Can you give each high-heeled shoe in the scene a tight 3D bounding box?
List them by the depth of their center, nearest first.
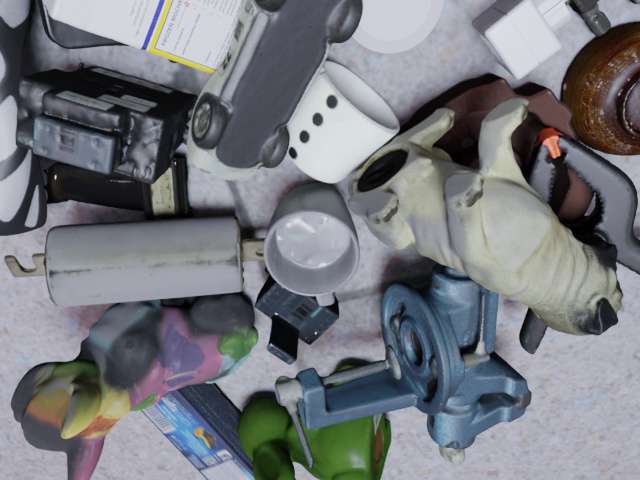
[{"bbox_3d":[-0.256,-0.127,0.462,0.086,0.145,0.248,18,80,27],"label":"high-heeled shoe"}]

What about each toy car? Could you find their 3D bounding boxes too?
[{"bbox_3d":[-0.038,-0.132,0.411,0.073,0.056,0.201,13,123,-35],"label":"toy car"}]

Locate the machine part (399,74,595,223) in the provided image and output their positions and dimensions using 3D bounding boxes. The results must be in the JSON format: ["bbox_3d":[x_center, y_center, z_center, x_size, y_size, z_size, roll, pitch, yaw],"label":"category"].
[{"bbox_3d":[0.150,-0.060,0.490,0.179,0.056,0.179,2,116,3],"label":"machine part"}]

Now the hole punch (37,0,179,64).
[{"bbox_3d":[-0.167,-0.215,0.422,0.116,0.092,0.142,-13,121,-27],"label":"hole punch"}]

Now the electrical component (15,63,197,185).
[{"bbox_3d":[-0.175,-0.098,0.444,0.115,0.134,0.058,15,115,-2],"label":"electrical component"}]

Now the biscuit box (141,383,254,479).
[{"bbox_3d":[-0.130,0.227,0.639,0.059,0.063,0.202,-28,111,16],"label":"biscuit box"}]

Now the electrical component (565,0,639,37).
[{"bbox_3d":[0.218,-0.215,0.429,0.063,0.021,0.094,-40,108,20],"label":"electrical component"}]

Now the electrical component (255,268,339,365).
[{"bbox_3d":[-0.023,0.062,0.522,0.075,0.119,0.047,38,112,-12],"label":"electrical component"}]

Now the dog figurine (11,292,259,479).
[{"bbox_3d":[-0.165,0.127,0.507,0.192,0.219,0.108,10,119,-1],"label":"dog figurine"}]

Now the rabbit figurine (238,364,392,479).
[{"bbox_3d":[-0.017,0.231,0.602,0.170,0.159,0.121,-1,127,20],"label":"rabbit figurine"}]

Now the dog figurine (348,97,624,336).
[{"bbox_3d":[0.127,0.003,0.431,0.121,0.172,0.190,-49,118,-15],"label":"dog figurine"}]

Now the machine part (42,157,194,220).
[{"bbox_3d":[-0.195,-0.052,0.522,0.139,0.039,0.084,0,124,0],"label":"machine part"}]

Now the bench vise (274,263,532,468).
[{"bbox_3d":[0.077,0.130,0.503,0.241,0.129,0.223,-11,126,-17],"label":"bench vise"}]

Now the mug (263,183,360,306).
[{"bbox_3d":[-0.001,-0.002,0.497,0.081,0.107,0.109,-15,118,11],"label":"mug"}]

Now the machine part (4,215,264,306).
[{"bbox_3d":[-0.160,0.019,0.507,0.243,0.079,0.079,-5,117,-12],"label":"machine part"}]
